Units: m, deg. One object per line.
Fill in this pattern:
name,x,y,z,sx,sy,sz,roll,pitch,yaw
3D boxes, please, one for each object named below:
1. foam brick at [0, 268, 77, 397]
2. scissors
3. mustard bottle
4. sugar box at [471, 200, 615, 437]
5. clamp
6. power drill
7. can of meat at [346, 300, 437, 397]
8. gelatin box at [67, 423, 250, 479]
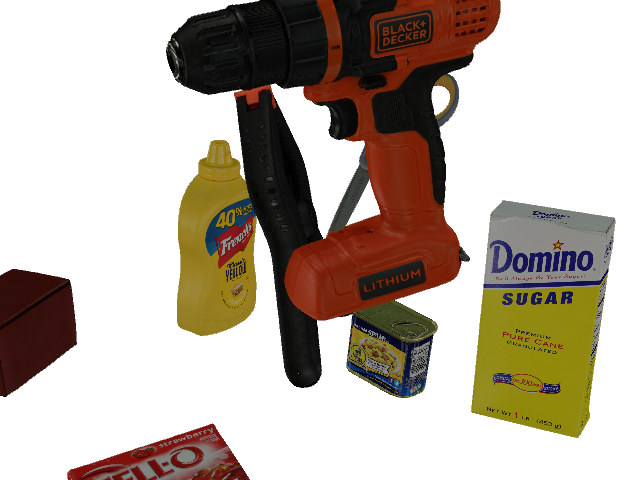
foam brick,-0.212,0.060,0.728,0.053,0.051,0.078,10,28,26
scissors,0.065,-0.076,0.946,0.096,0.202,0.016,8,-11,14
mustard bottle,-0.102,-0.007,1.068,0.058,0.192,0.096,18,27,32
sugar box,0.176,0.062,0.853,0.093,0.176,0.048,10,23,23
clamp,-0.019,-0.011,0.792,0.036,0.210,0.164,-13,5,13
power drill,0.013,-0.051,0.585,0.184,0.188,0.057,-15,33,-19
can of meat,0.079,0.121,1.220,0.102,0.084,0.057,26,33,36
gelatin box,-0.085,0.141,0.580,0.089,0.030,0.073,-14,27,-21
